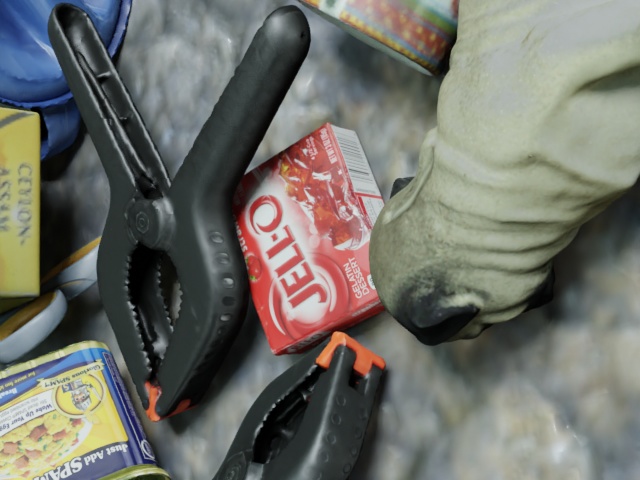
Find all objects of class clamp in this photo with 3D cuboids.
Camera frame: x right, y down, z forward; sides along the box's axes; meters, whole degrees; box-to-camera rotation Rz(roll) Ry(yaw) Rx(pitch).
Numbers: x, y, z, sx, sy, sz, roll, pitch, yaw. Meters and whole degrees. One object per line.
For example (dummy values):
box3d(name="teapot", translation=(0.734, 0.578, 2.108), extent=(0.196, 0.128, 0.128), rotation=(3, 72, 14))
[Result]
box3d(name="clamp", translation=(-0.034, 0.118, 0.492), extent=(0.120, 0.039, 0.171), rotation=(16, 69, 56))
box3d(name="clamp", translation=(-0.080, -0.018, 0.521), extent=(0.165, 0.036, 0.210), rotation=(19, 111, 37))

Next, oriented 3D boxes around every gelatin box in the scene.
box3d(name="gelatin box", translation=(-0.003, 0.001, 0.506), extent=(0.073, 0.030, 0.089), rotation=(-30, 70, 27))

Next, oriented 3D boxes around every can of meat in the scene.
box3d(name="can of meat", translation=(-0.135, 0.107, 0.528), extent=(0.102, 0.057, 0.084), rotation=(-19, 56, -17))

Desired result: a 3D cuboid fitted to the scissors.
box3d(name="scissors", translation=(-0.187, 0.060, 0.588), extent=(0.202, 0.096, 0.016), rotation=(-34, 107, 22))

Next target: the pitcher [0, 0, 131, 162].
box3d(name="pitcher", translation=(-0.234, -0.141, 0.613), extent=(0.243, 0.144, 0.149), rotation=(11, 79, 35))
